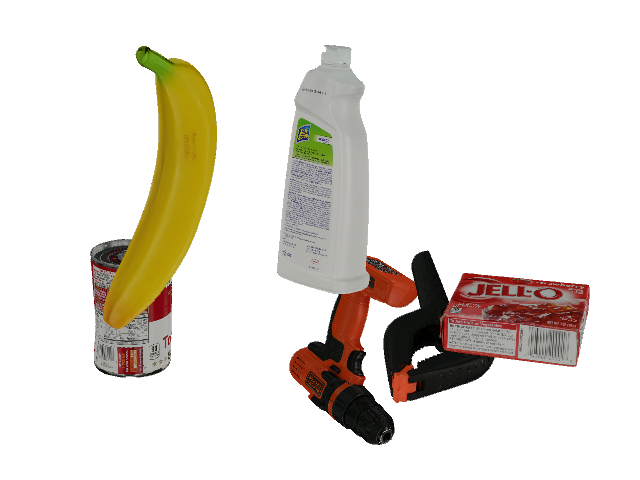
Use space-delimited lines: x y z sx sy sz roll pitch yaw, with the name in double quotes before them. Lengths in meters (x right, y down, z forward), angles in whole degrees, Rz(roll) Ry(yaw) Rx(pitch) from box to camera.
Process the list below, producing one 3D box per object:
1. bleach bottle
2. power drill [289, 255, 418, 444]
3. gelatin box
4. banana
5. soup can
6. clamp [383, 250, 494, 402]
"bleach bottle" 0.012 -0.077 1.124 0.103 0.251 0.067 15 16 35
"power drill" 0.048 0.122 1.242 0.057 0.188 0.185 12 15 -41
"gelatin box" 0.130 0.050 0.711 0.089 0.030 0.073 6 22 17
"banana" -0.100 -0.035 0.674 0.069 0.198 0.037 -11 36 -36
"soup can" -0.160 0.057 0.907 0.068 0.102 0.068 3 18 -1
"clamp" 0.109 0.072 0.926 0.165 0.036 0.209 20 34 33
